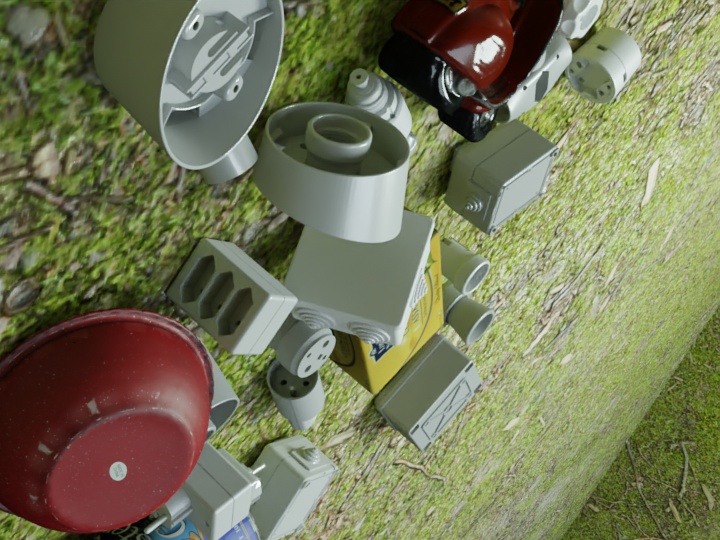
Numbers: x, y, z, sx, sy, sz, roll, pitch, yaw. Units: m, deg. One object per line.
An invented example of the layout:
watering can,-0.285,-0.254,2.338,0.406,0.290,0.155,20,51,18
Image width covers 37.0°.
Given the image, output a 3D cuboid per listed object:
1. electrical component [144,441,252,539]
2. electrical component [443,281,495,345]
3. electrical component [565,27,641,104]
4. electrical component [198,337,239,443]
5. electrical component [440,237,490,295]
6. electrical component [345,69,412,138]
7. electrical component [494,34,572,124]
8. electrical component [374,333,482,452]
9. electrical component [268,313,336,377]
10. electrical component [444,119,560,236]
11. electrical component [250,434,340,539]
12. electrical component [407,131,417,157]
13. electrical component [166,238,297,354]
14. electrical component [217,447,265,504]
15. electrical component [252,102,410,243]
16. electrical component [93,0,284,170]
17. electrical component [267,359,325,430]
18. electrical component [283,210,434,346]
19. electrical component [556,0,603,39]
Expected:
electrical component,-0.137,0.167,0.804,0.076,0.083,0.047,-35,153,-34
electrical component,0.103,0.043,1.103,0.045,0.055,0.045,-41,155,-23
electrical component,0.223,-0.188,0.982,0.047,0.055,0.055,-46,157,-21
electrical component,-0.136,0.099,0.761,0.099,0.064,0.099,-38,167,-11
electrical component,0.094,-0.005,1.025,0.040,0.046,0.040,-41,155,-23
electrical component,0.009,-0.110,0.715,0.040,0.040,0.078,-49,157,-5
electrical component,0.127,-0.166,0.847,0.077,0.043,0.079,-44,156,-17
electrical component,0.078,0.137,1.197,0.108,0.056,0.108,-48,157,-8
electrical component,-0.052,0.049,0.821,0.045,0.055,0.045,-41,155,-23
electrical component,0.115,-0.081,0.929,0.096,0.061,0.061,-35,153,-33
electrical component,-0.070,0.196,1.001,0.096,0.061,0.062,-59,156,18
electrical component,0.014,-0.078,0.780,0.061,0.035,0.035,-57,157,20
electrical component,-0.076,0.019,0.718,0.047,0.066,0.077,-55,158,11
electrical component,-0.112,0.193,0.938,0.076,0.047,0.083,-29,149,-42
electrical component,-0.017,-0.060,0.669,0.099,0.099,0.064,-28,142,-43
electrical component,-0.078,-0.107,0.525,0.099,0.064,0.099,-41,155,-23
electrical component,-0.053,0.107,0.923,0.043,0.043,0.081,-44,156,-18
electrical component,0.000,0.000,0.772,0.048,0.100,0.099,82,25,-66
electrical component,0.146,-0.203,0.803,0.043,0.062,0.043,-42,156,-23
